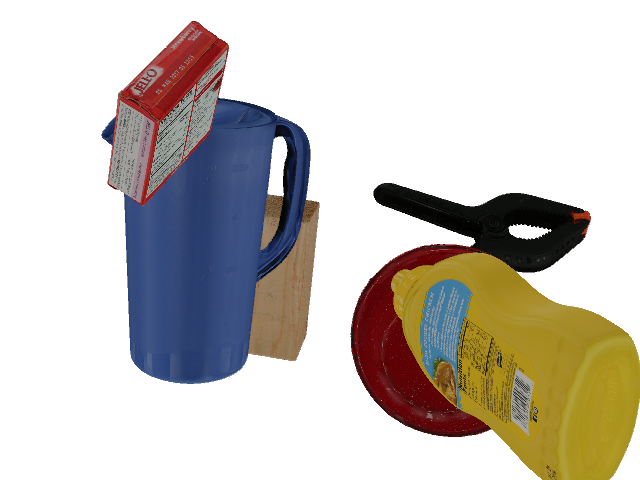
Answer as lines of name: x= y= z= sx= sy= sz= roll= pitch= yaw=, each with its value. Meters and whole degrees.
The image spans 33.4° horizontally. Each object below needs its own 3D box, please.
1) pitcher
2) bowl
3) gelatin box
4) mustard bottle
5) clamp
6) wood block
pitcher: x=-0.102 y=-0.003 z=0.948 sx=0.149 sy=0.243 sz=0.144 roll=9 pitch=19 yaw=15
bowl: x=0.098 y=0.086 z=0.850 sx=0.162 sy=0.162 sz=0.055 roll=0 pitch=7 yaw=14
gelatin box: x=-0.090 y=-0.073 z=0.623 sx=0.030 sy=0.073 sz=0.089 roll=32 pitch=-34 yaw=6
mustard bottle: x=0.100 y=0.061 z=0.631 sx=0.058 sy=0.096 sz=0.192 roll=-13 pitch=27 yaw=-27
clamp: x=0.164 y=0.003 z=1.040 sx=0.210 sy=0.164 sz=0.036 roll=-2 pitch=-41 yaw=-5
wood block: x=-0.060 y=0.050 z=1.481 sx=0.090 sy=0.206 sz=0.090 roll=8 pitch=22 yaw=6
